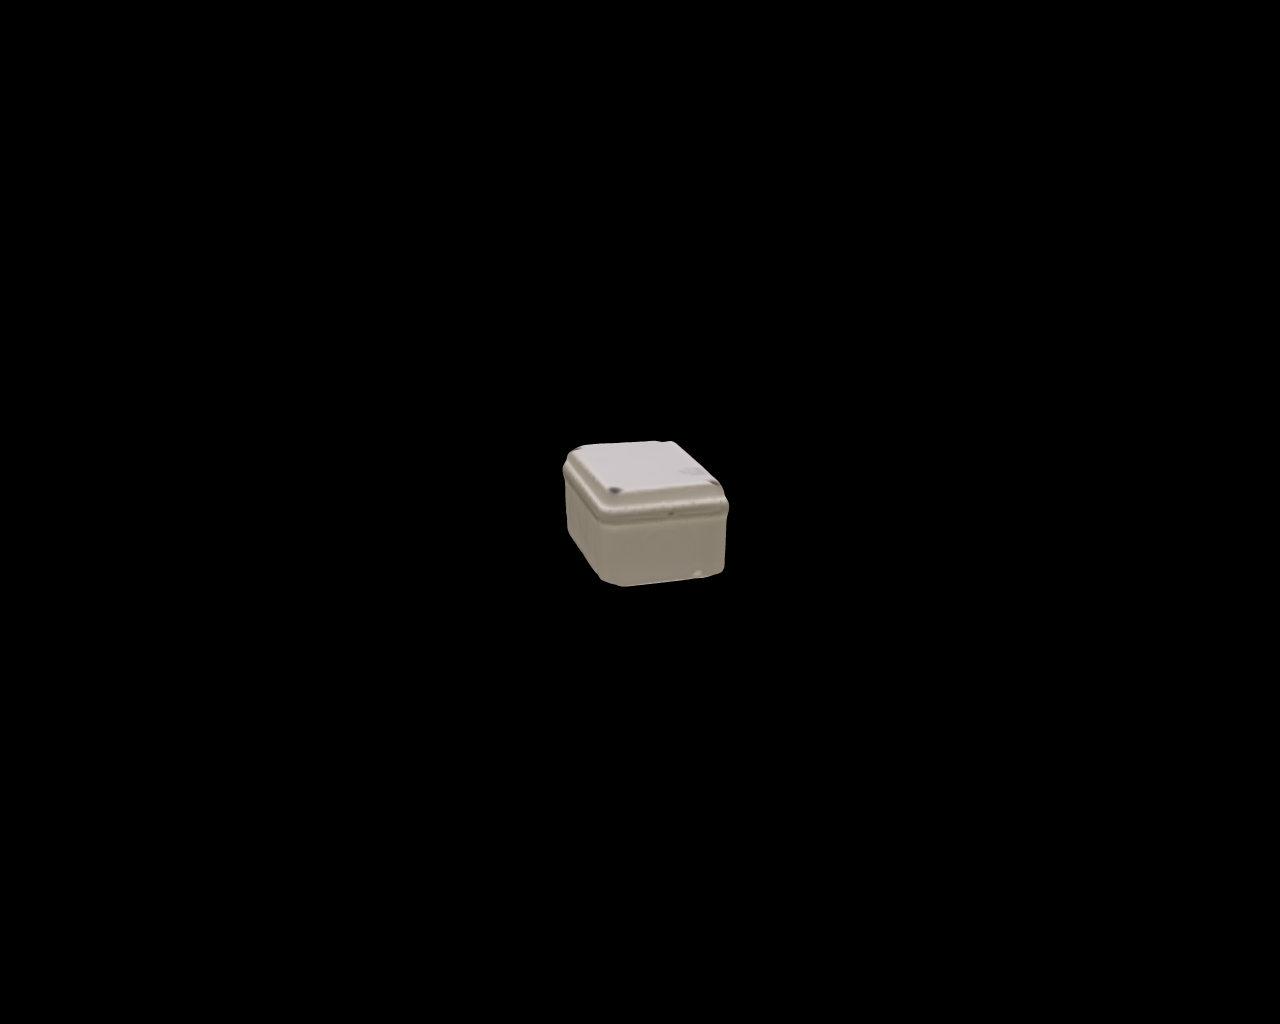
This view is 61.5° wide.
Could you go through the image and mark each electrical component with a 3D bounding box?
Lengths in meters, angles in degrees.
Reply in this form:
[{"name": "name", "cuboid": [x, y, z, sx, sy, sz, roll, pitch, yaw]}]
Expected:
[{"name": "electrical component", "cuboid": [0.001, -0.003, 0.650, 0.078, 0.057, 0.113, -5, 19, -15]}]
